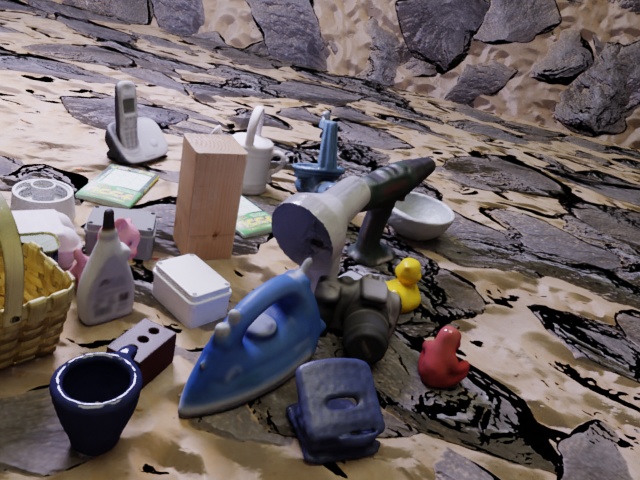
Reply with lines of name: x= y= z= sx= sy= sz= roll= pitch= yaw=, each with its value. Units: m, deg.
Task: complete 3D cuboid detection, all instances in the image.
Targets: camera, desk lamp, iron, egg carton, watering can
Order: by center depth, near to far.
iron: x=-0.087 y=0.119 z=0.767 sx=0.118 sy=0.141 sz=0.259 roll=26 pitch=29 yaw=22
camera: x=0.057 y=0.117 z=0.885 sx=0.143 sy=0.101 sz=0.137 roll=13 pitch=27 yaw=-2
egg carton: x=-0.456 y=0.001 z=0.893 sx=0.151 sy=0.069 sz=0.107 roll=-6 pitch=33 yaw=-34
desk lamp: x=0.009 y=0.003 z=0.954 sx=0.117 sy=0.213 sz=0.204 roll=27 pitch=30 yaw=24
watering can: x=-0.164 y=-0.210 z=1.298 sx=0.173 sy=0.194 sz=0.100 roll=5 pitch=28 yaw=-17

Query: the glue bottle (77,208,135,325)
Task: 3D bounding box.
glue bottle: x=-0.294 y=0.035 z=0.794 sx=0.078 sy=0.173 sz=0.037 roll=-14 pitch=38 yaw=-43

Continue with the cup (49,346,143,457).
cup: x=-0.240 y=0.179 z=0.632 sx=0.091 sy=0.095 sz=0.118 roll=17 pitch=27 yaw=6

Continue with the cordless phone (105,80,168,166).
cordless phone: x=-0.414 y=-0.272 z=1.306 sx=0.094 sy=0.185 sz=0.148 roll=23 pitch=28 yaw=18

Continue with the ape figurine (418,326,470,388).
ape figurine: x=0.186 y=0.170 z=0.857 sx=0.076 sy=0.092 sz=0.077 roll=-9 pitch=35 yaw=-38

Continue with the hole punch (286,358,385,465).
hole punch: x=0.024 y=0.208 z=0.706 sx=0.109 sy=0.091 sz=0.101 roll=1 pitch=30 yaw=-24

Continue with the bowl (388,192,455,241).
bowl: x=0.216 y=-0.046 z=1.300 sx=0.167 sy=0.075 sz=0.167 roll=11 pitch=27 yaw=-6

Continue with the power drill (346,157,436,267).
power drill: x=0.130 y=-0.060 z=1.138 sx=0.075 sy=0.208 sz=0.230 roll=34 pitch=33 yaw=34

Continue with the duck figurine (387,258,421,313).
duck figurine: x=0.151 y=0.075 z=1.027 sx=0.077 sy=0.086 sz=0.105 roll=24 pitch=29 yaw=19

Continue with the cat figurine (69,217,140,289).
cat figurine: x=-0.325 y=0.017 z=0.874 sx=0.067 sy=0.118 sz=0.128 roll=26 pitch=29 yaw=22

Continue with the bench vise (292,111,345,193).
bench vise: x=0.023 y=-0.159 z=1.263 sx=0.122 sy=0.220 sz=0.206 roll=-11 pitch=36 yaw=-39
